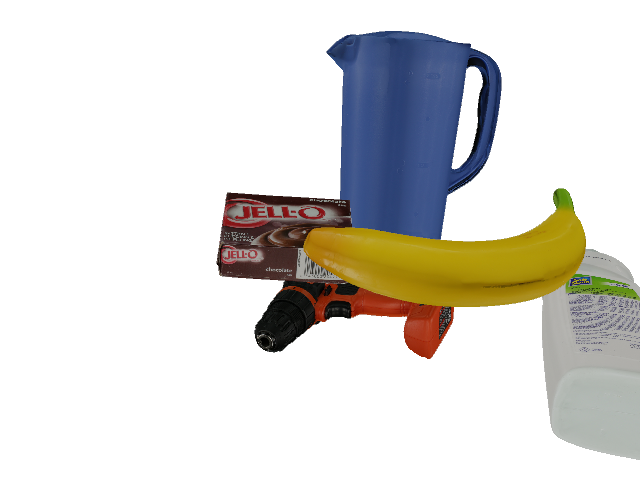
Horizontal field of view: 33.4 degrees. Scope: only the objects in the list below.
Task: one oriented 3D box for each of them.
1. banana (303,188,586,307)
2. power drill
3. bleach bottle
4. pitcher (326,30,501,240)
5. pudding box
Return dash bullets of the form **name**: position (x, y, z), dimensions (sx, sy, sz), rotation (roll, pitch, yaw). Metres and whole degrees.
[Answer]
- **banana**: position (0.086, 0.010, 0.607), dimensions (0.197, 0.037, 0.070), rotation (-8, 37, -33)
- **power drill**: position (0.040, 0.077, 1.154), dimensions (0.188, 0.057, 0.184), rotation (9, 29, 21)
- **bleach bottle**: position (0.221, 0.069, 0.816), dimensions (0.102, 0.068, 0.250), rotation (9, 24, 7)
- **pitcher**: position (0.092, -0.097, 1.130), dimensions (0.149, 0.243, 0.144), rotation (11, 14, 32)
- **pudding box**: position (-0.029, -0.003, 0.913), dimensions (0.113, 0.039, 0.090), rotation (5, 31, -4)
